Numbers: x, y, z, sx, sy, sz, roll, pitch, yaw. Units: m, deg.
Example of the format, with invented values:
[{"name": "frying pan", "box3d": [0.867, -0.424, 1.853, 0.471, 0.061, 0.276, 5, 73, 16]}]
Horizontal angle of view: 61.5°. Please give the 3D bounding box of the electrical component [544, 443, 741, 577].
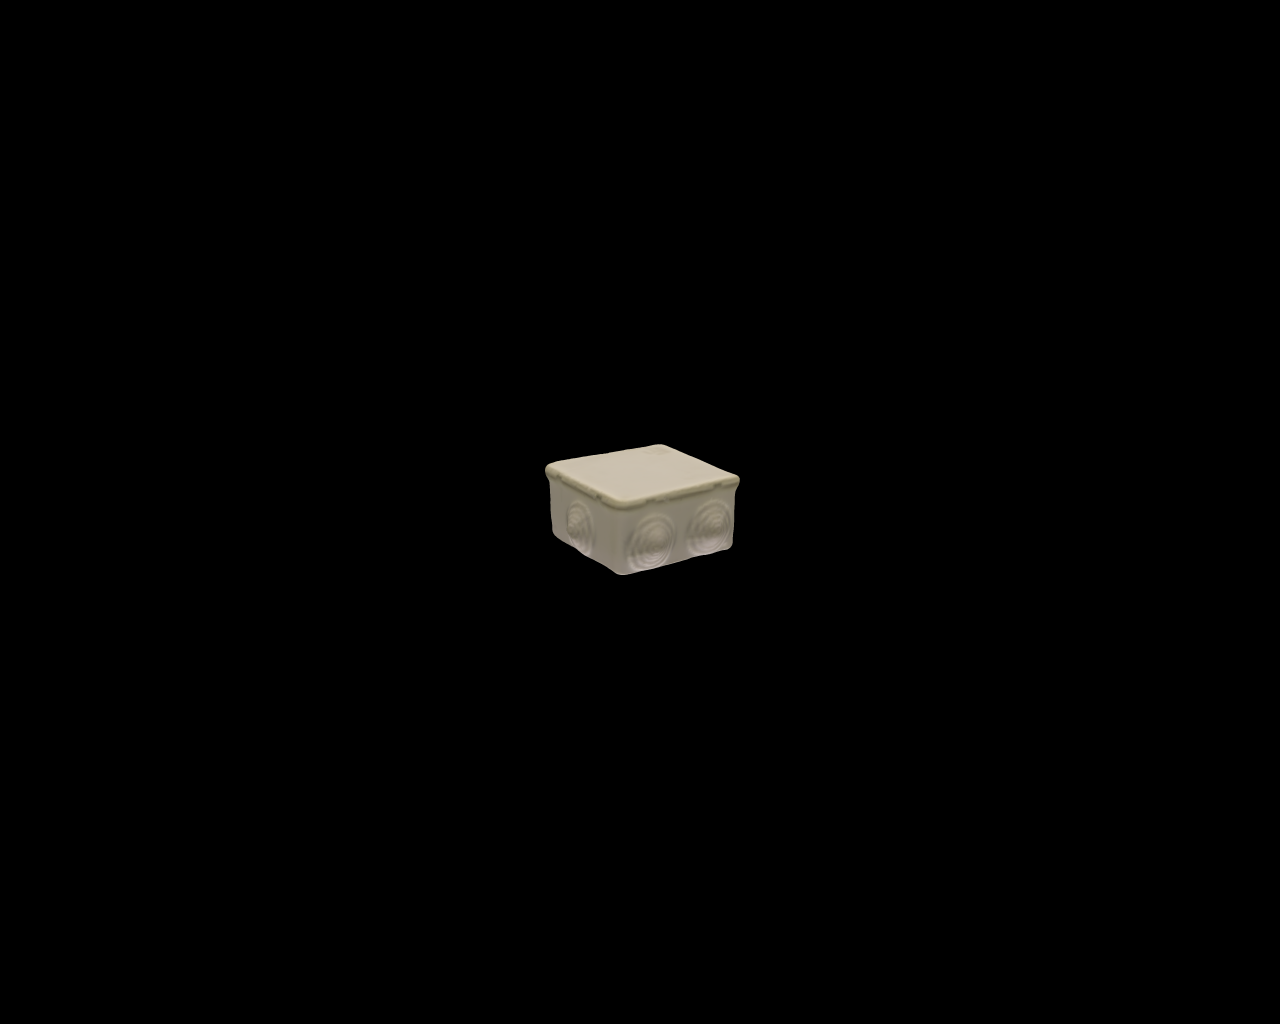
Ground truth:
[{"name": "electrical component", "box3d": [0.001, -0.003, 0.650, 0.100, 0.048, 0.100, -12, 23, -31]}]
